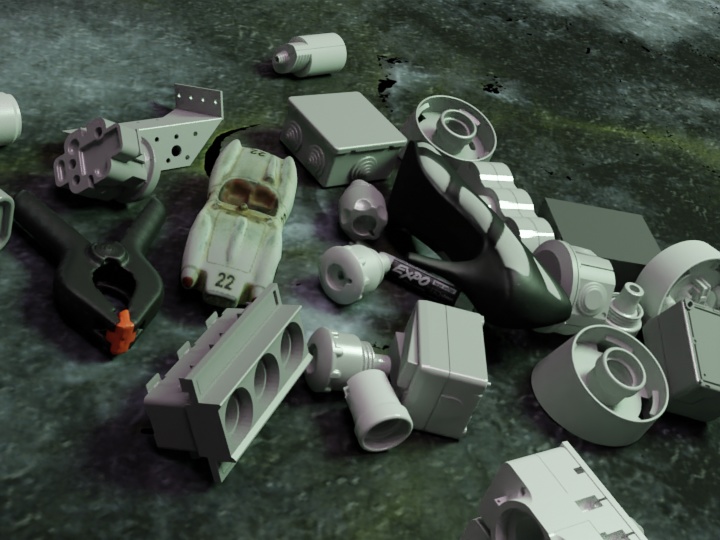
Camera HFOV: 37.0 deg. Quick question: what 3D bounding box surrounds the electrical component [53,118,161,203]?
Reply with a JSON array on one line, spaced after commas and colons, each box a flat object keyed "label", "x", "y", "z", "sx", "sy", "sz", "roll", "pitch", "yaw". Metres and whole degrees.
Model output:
[{"label": "electrical component", "x": -0.200, "y": -0.086, "z": 0.874, "sx": 0.057, "sy": 0.078, "sz": 0.058, "roll": 16, "pitch": 56, "yaw": -55}]

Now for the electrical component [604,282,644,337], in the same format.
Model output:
[{"label": "electrical component", "x": 0.224, "y": 0.039, "z": 0.932, "sx": 0.043, "sy": 0.062, "sz": 0.043, "roll": 14, "pitch": 36, "yaw": -10}]

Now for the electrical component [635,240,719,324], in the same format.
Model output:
[{"label": "electrical component", "x": 0.295, "y": 0.026, "z": 0.960, "sx": 0.099, "sy": 0.099, "sz": 0.064, "roll": 1, "pitch": 34, "yaw": -26}]

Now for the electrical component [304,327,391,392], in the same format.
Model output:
[{"label": "electrical component", "x": -0.008, "y": 0.068, "z": 0.793, "sx": 0.062, "sy": 0.048, "sz": 0.048, "roll": 9, "pitch": 37, "yaw": -26}]

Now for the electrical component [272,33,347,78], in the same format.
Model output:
[{"label": "electrical component", "x": -0.059, "y": -0.230, "z": 1.158, "sx": 0.081, "sy": 0.043, "sz": 0.043, "roll": -17, "pitch": 50, "yaw": -41}]

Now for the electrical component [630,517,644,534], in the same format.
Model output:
[{"label": "electrical component", "x": 0.160, "y": 0.175, "z": 0.738, "sx": 0.048, "sy": 0.048, "sz": 0.062, "roll": -6, "pitch": 37, "yaw": -32}]

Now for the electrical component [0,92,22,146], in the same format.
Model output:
[{"label": "electrical component", "x": -0.314, "y": -0.123, "z": 0.887, "sx": 0.055, "sy": 0.045, "sz": 0.045, "roll": -14, "pitch": 48, "yaw": -39}]

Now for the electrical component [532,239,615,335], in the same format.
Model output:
[{"label": "electrical component", "x": 0.176, "y": 0.017, "z": 0.924, "sx": 0.051, "sy": 0.080, "sz": 0.080, "roll": 11, "pitch": 36, "yaw": -23}]

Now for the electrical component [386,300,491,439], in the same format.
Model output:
[{"label": "electrical component", "x": 0.056, "y": 0.069, "z": 0.809, "sx": 0.061, "sy": 0.061, "sz": 0.096, "roll": 14, "pitch": 36, "yaw": -9}]

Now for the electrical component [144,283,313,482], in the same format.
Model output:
[{"label": "electrical component", "x": -0.088, "y": 0.072, "z": 0.724, "sx": 0.063, "sy": 0.078, "sz": 0.121, "roll": 1, "pitch": 29, "yaw": 24}]

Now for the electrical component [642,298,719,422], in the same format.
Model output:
[{"label": "electrical component", "x": 0.278, "y": 0.072, "z": 0.901, "sx": 0.062, "sy": 0.061, "sz": 0.096, "roll": 17, "pitch": 53, "yaw": -24}]

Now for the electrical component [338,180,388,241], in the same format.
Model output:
[{"label": "electrical component", "x": 0.001, "y": -0.057, "z": 0.963, "sx": 0.043, "sy": 0.043, "sz": 0.062, "roll": 11, "pitch": 35, "yaw": -14}]

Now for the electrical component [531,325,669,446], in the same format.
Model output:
[{"label": "electrical component", "x": 0.195, "y": 0.094, "z": 0.865, "sx": 0.099, "sy": 0.064, "sz": 0.099, "roll": 16, "pitch": 48, "yaw": -18}]

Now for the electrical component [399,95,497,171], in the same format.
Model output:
[{"label": "electrical component", "x": 0.088, "y": -0.130, "z": 1.104, "sx": 0.099, "sy": 0.064, "sz": 0.099, "roll": 13, "pitch": 50, "yaw": -16}]

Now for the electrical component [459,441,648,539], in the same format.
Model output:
[{"label": "electrical component", "x": 0.134, "y": 0.209, "z": 0.627, "sx": 0.060, "sy": 0.105, "sz": 0.186, "roll": -7, "pitch": 44, "yaw": -34}]

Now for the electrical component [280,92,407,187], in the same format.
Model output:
[{"label": "electrical component", "x": -0.018, "y": -0.126, "z": 1.037, "sx": 0.100, "sy": 0.048, "sz": 0.099, "roll": -12, "pitch": 47, "yaw": -37}]

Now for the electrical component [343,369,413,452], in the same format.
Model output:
[{"label": "electrical component", "x": 0.011, "y": 0.099, "z": 0.763, "sx": 0.040, "sy": 0.040, "sz": 0.046, "roll": 0, "pitch": 44, "yaw": -27}]

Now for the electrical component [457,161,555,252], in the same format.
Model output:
[{"label": "electrical component", "x": 0.119, "y": -0.051, "z": 1.005, "sx": 0.074, "sy": 0.052, "sz": 0.138, "roll": 0, "pitch": 40, "yaw": -26}]

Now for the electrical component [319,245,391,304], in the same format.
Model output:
[{"label": "electrical component", "x": 0.000, "y": 0.000, "z": 0.887, "sx": 0.048, "sy": 0.048, "sz": 0.062, "roll": 41, "pitch": 33, "yaw": 25}]

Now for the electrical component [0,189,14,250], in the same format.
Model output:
[{"label": "electrical component", "x": -0.306, "y": -0.035, "z": 0.769, "sx": 0.059, "sy": 0.053, "sz": 0.095, "roll": 35, "pitch": 38, "yaw": 18}]
